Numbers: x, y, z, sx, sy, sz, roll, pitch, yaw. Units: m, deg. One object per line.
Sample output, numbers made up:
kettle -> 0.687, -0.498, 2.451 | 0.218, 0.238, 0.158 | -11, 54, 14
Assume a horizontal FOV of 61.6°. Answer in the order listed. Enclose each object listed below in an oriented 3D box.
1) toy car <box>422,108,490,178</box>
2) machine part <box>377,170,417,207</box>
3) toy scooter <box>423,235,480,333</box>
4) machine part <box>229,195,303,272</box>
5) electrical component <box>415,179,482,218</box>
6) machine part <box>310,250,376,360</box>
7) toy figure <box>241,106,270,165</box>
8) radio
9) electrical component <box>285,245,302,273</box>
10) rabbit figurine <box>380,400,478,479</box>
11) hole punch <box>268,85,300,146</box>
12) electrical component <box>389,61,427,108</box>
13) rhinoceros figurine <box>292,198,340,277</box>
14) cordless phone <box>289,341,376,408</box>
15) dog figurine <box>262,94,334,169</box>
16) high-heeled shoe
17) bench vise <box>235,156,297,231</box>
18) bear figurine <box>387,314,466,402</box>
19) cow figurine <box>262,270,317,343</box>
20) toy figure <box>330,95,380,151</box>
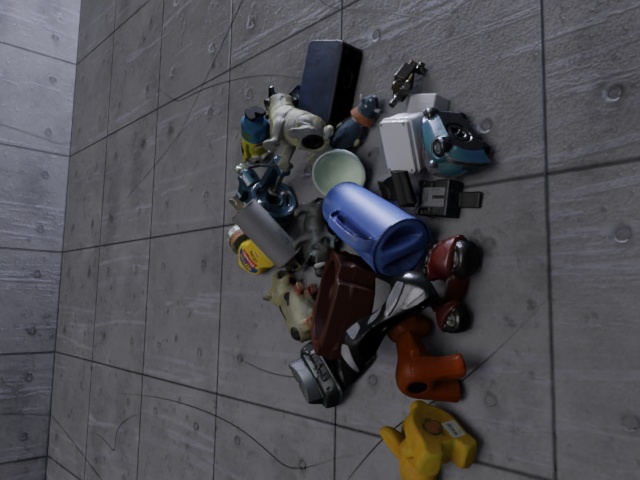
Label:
toy car -> 0.236, -0.171, 1.009 | 0.102, 0.109, 0.162 | 115, 146, -43
machine part -> 0.156, -0.102, 1.080 | 0.139, 0.039, 0.084 | -157, 44, -78
toy scooter -> 0.223, 0.076, 1.009 | 0.135, 0.075, 0.183 | 12, 99, 49
machine part -> -0.130, -0.015, 1.306 | 0.243, 0.079, 0.079 | 47, 128, -6
electrical component -> 0.244, -0.077, 1.024 | 0.119, 0.047, 0.074 | 11, 94, 50
machine part -> 0.047, 0.134, 1.119 | 0.201, 0.087, 0.201 | -116, 38, -77
toy figure -> -0.174, -0.282, 1.450 | 0.180, 0.082, 0.089 | 94, 167, -52
radio -> 0.018, -0.359, 1.293 | 0.131, 0.073, 0.229 | 15, 98, 47
electrical component -> -0.072, 0.052, 1.370 | 0.094, 0.021, 0.063 | -41, 57, 35
rabbit figurine -> 0.181, 0.393, 0.984 | 0.163, 0.122, 0.173 | 37, 130, 47
hole punch -> -0.088, -0.333, 1.407 | 0.115, 0.092, 0.142 | 114, 143, -65
electrical component -> 0.180, -0.324, 1.102 | 0.045, 0.102, 0.078 | 23, 140, 20
rhinoceros figurine -> -0.003, -0.004, 1.272 | 0.112, 0.073, 0.190 | -14, 72, 34
cordless phone -> 0.032, 0.269, 1.200 | 0.184, 0.088, 0.147 | -48, 51, 18
dog figurine -> -0.049, -0.281, 1.244 | 0.172, 0.121, 0.190 | -7, 58, 12
high-heeled shoe -> 0.124, 0.168, 0.959 | 0.145, 0.086, 0.248 | 23, 102, 47
bench vise -> -0.131, -0.140, 1.374 | 0.224, 0.129, 0.240 | 65, 147, 20
bear figurine -> 0.190, 0.199, 1.017 | 0.196, 0.132, 0.120 | -88, -4, -50
cow figurine -> -0.065, 0.158, 1.306 | 0.127, 0.085, 0.195 | -43, 56, 28
toy figure -> 0.082, -0.264, 1.219 | 0.154, 0.064, 0.058 | -49, 14, 26
